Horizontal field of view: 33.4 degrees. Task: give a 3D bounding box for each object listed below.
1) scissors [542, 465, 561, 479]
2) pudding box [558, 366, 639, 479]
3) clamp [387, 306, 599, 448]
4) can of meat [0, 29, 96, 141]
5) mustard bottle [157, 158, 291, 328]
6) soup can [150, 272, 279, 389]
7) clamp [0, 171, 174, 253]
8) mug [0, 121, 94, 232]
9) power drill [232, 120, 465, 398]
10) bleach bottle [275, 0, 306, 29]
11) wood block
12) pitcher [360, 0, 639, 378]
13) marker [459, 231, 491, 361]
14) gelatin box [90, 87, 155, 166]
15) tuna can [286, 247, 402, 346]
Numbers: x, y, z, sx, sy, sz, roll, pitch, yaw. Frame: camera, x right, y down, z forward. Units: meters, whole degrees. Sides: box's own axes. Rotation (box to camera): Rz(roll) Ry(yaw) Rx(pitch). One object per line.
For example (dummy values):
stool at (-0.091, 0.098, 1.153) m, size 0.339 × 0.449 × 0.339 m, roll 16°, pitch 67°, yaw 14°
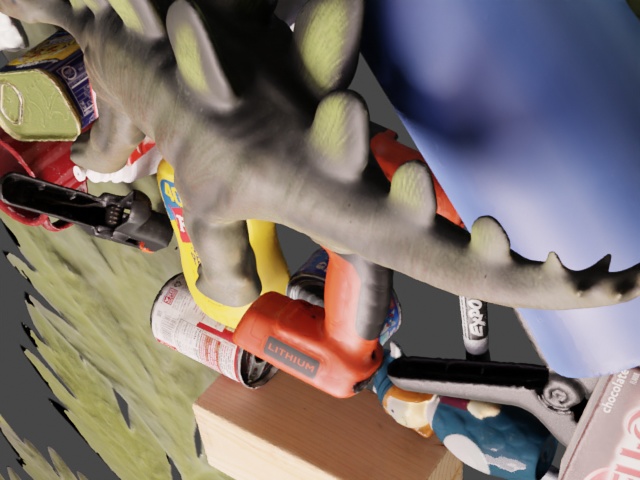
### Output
scissors at (0.168, 0.186, 0.798) m, size 0.202 × 0.016 × 0.096 m, roll 17°, pitch 137°, yaw 34°
pudding box at (0.199, 0.118, 0.625) m, size 0.090 × 0.039 × 0.114 m, roll 18°, pitch 121°, yaw 8°
clamp at (0.154, 0.079, 0.671) m, size 0.210 × 0.036 × 0.165 m, roll 26°, pitch 134°, yaw 12°
can of meat at (-0.186, -0.119, 0.786) m, size 0.102 × 0.083 × 0.057 m, roll 4°, pitch 129°, yaw 43°
mustard bottle at (-0.075, -0.021, 0.796) m, size 0.096 × 0.058 × 0.191 m, roll 23°, pitch 139°, yaw 35°
soup can at (-0.084, 0.074, 0.893) m, size 0.102 × 0.068 × 0.068 m, roll 21°, pitch 139°, yaw 31°
clamp at (-0.155, -0.017, 0.833) m, size 0.120 × 0.039 × 0.171 m, roll 14°, pitch 176°, yaw 24°
mug at (-0.228, -0.062, 0.888) m, size 0.093 × 0.081 × 0.117 m, roll 10°, pitch 132°, yaw 39°
power drill at (-0.005, 0.001, 0.709) m, size 0.184 × 0.057 × 0.188 m, roll 27°, pitch 126°, yaw 18°
bleach bottle at (-0.086, -0.224, 0.599) m, size 0.251 × 0.068 × 0.103 m, roll 52°, pitch 145°, yaw -7°
wood block at (0.007, 0.174, 0.884) m, size 0.206 × 0.090 × 0.090 m, roll 21°, pitch 139°, yaw 29°
pitcher at (0.103, -0.064, 0.525) m, size 0.149 × 0.144 × 0.243 m, roll -29°, pitch 100°, yaw 38°
marker at (0.103, 0.048, 0.714) m, size 0.020 × 0.020 × 0.121 m, roll 17°, pitch 133°, yaw 34°
gelatin box at (-0.123, -0.107, 0.745) m, size 0.030 × 0.073 × 0.089 m, roll 26°, pitch 141°, yaw 24°
tuna can at (0.017, 0.049, 0.796) m, size 0.086 × 0.033 × 0.086 m, roll 27°, pitch 142°, yaw 24°
